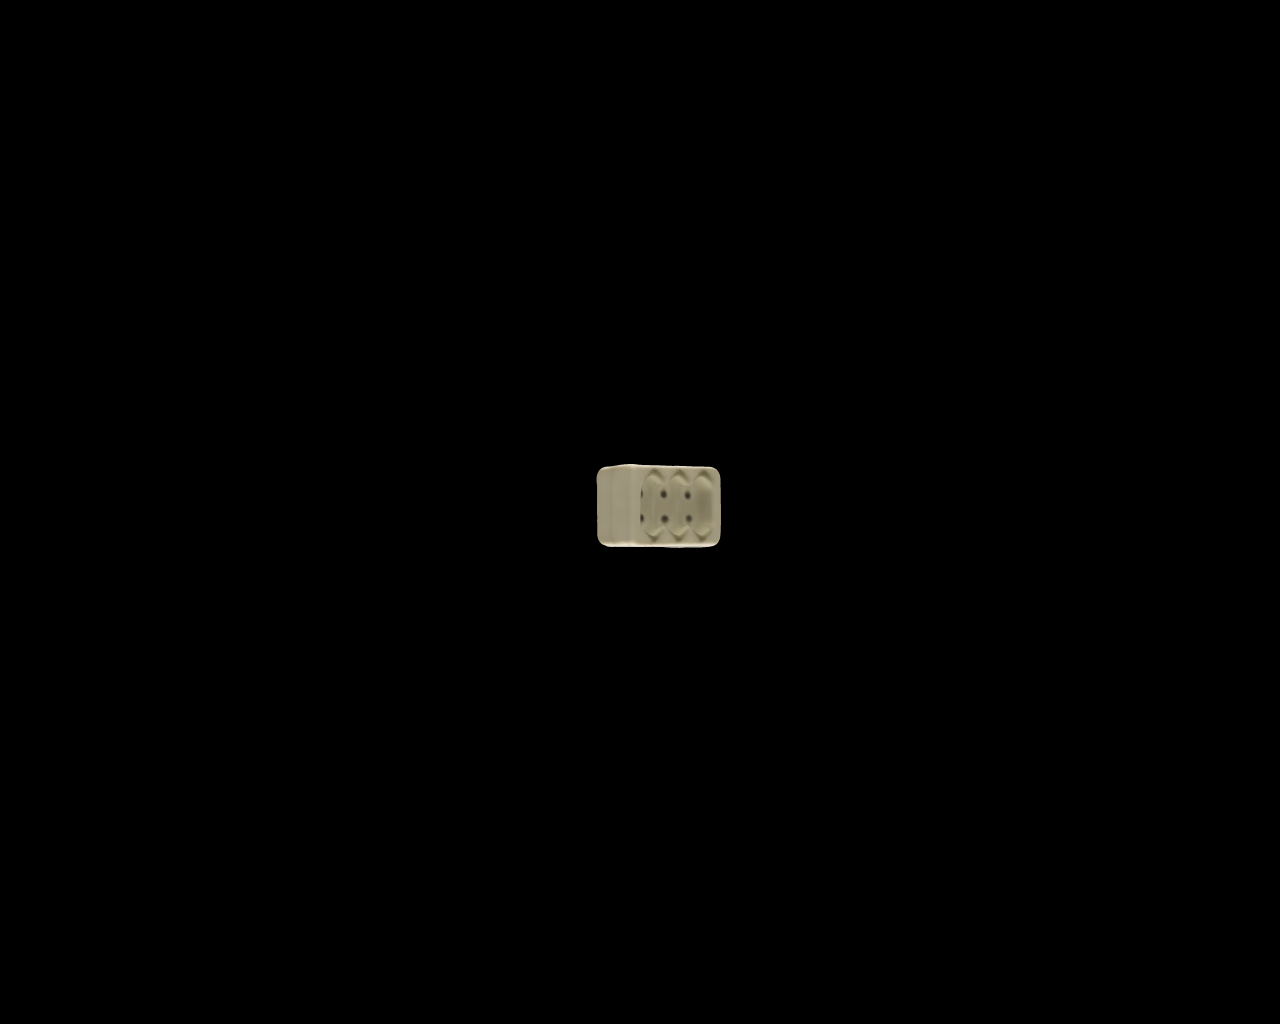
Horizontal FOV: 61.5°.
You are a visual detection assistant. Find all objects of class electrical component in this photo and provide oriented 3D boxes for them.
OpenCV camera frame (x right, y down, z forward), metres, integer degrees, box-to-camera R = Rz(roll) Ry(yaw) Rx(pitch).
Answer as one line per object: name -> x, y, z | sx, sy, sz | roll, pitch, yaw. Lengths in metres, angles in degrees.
electrical component -> 0.001, -0.003, 0.650 | 0.066, 0.047, 0.076 | 1, -2, -34
